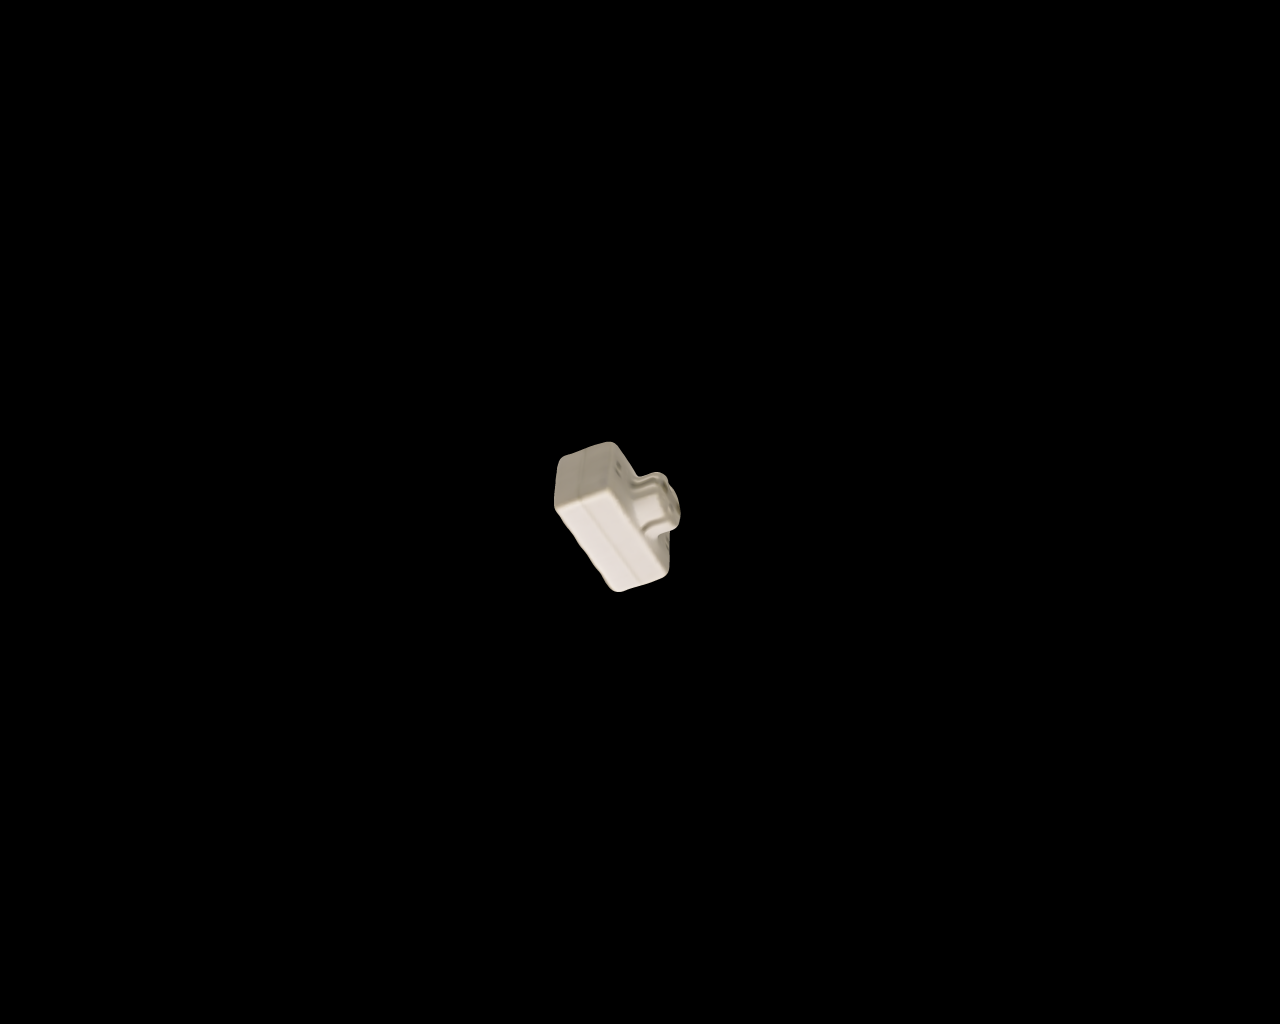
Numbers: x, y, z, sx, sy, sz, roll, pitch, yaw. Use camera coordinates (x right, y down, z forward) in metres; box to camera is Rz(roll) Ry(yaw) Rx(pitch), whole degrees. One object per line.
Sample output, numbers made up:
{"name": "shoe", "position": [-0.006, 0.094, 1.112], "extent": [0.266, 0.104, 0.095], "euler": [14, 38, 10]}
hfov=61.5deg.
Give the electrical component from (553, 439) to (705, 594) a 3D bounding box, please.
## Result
{"name": "electrical component", "position": [0.001, -0.003, 0.650], "extent": [0.075, 0.047, 0.083], "euler": [-20, -50, 17]}
